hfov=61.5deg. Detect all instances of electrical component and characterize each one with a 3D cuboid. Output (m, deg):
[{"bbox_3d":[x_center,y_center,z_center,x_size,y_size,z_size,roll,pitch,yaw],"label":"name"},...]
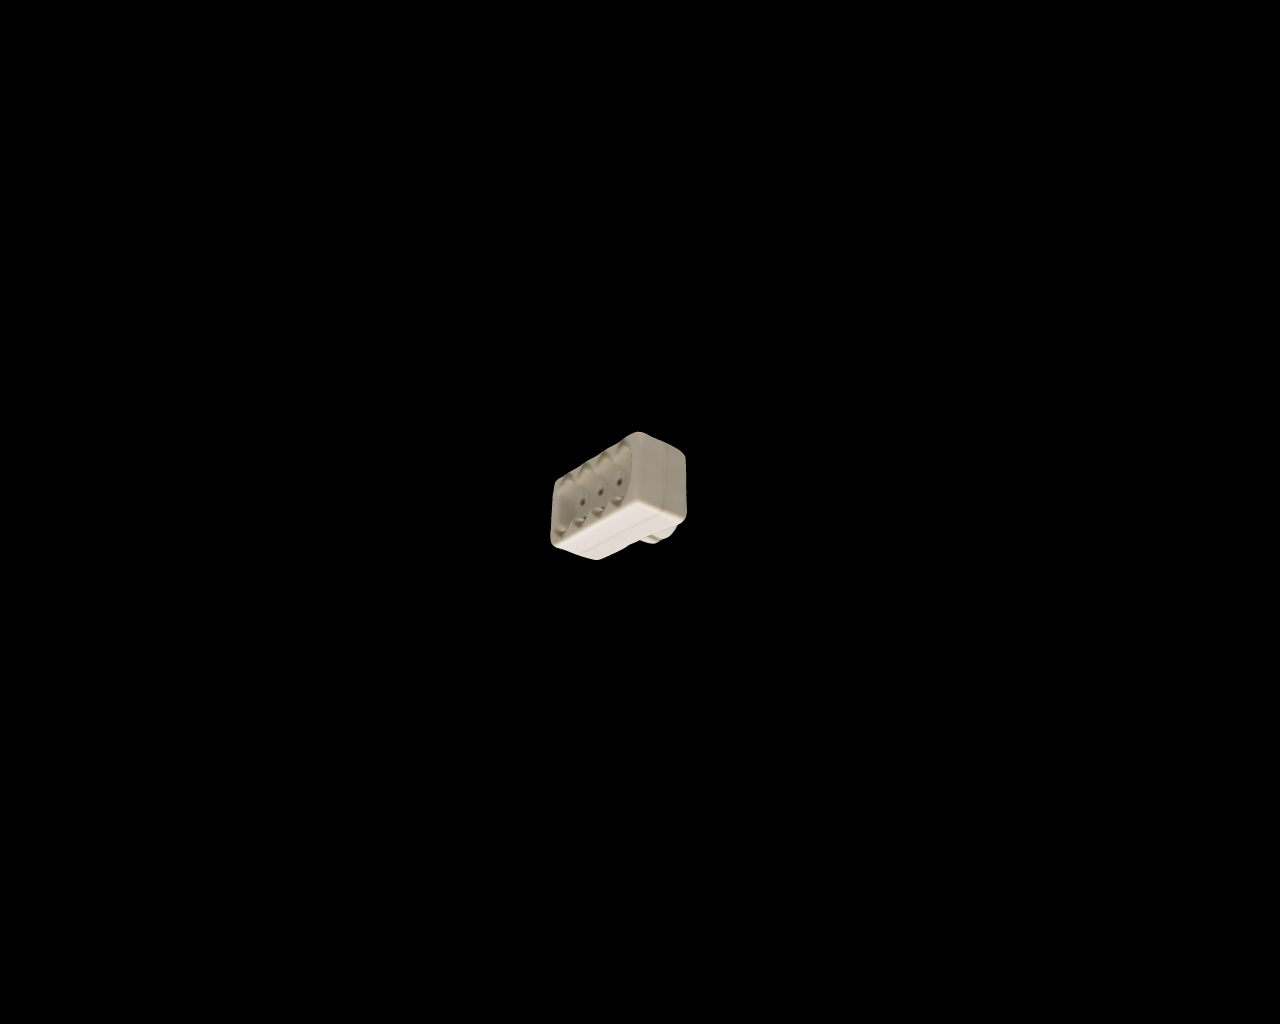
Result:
[{"bbox_3d":[0.001,-0.003,0.650,0.076,0.047,0.083,21,-33,-36],"label":"electrical component"}]
